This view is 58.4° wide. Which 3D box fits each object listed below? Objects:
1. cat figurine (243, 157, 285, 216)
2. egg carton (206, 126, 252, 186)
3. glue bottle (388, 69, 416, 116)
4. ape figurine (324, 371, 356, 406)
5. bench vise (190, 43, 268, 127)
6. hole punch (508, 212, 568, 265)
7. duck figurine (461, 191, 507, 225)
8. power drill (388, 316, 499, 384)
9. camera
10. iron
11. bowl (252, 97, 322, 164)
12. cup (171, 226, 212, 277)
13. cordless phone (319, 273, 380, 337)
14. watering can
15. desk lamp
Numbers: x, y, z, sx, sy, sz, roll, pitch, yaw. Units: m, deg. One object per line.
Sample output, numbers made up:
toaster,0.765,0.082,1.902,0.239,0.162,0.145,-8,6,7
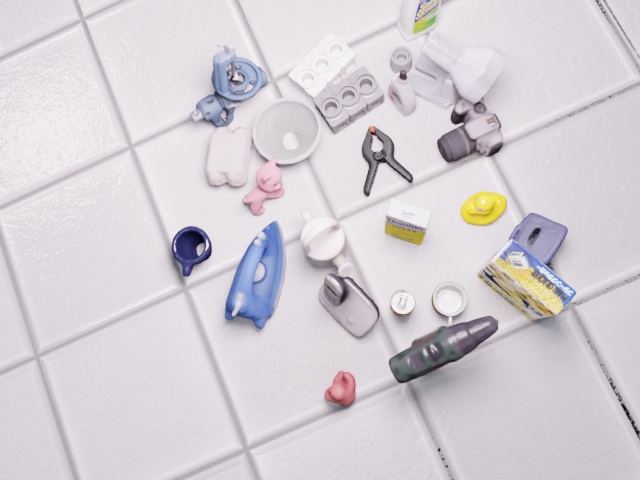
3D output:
cat figurine,-0.133,-0.127,1.345,0.128,0.118,0.067,-44,78,-2
egg carton,-0.220,-0.203,1.393,0.107,0.069,0.150,3,80,7
glue bottle,0.189,-0.350,1.319,0.037,0.173,0.078,-39,78,-1
ape figurine,0.044,0.330,1.256,0.078,0.092,0.076,-25,78,2
bench vise,-0.219,-0.357,1.344,0.121,0.220,0.207,30,85,11
hole punch,0.475,0.001,1.265,0.101,0.091,0.109,33,85,11
duck figurine,0.373,-0.079,1.294,0.104,0.086,0.077,-16,78,4
power drill,0.251,0.222,1.192,0.229,0.208,0.075,-29,78,1
camera,0.336,-0.252,1.321,0.137,0.101,0.143,-26,78,2
iron,-0.147,0.065,1.300,0.118,0.141,0.258,13,82,9
bowl,-0.075,-0.253,1.383,0.167,0.075,0.167,-1,80,7
cup,-0.292,0.033,1.347,0.091,0.095,0.118,7,81,8
cordless phone,0.060,0.135,1.242,0.147,0.185,0.094,42,87,12
watering can,0.013,0.003,1.266,0.172,0.194,0.101,31,85,11
desk lamp,0.298,-0.380,1.291,0.203,0.213,0.118,28,84,11
